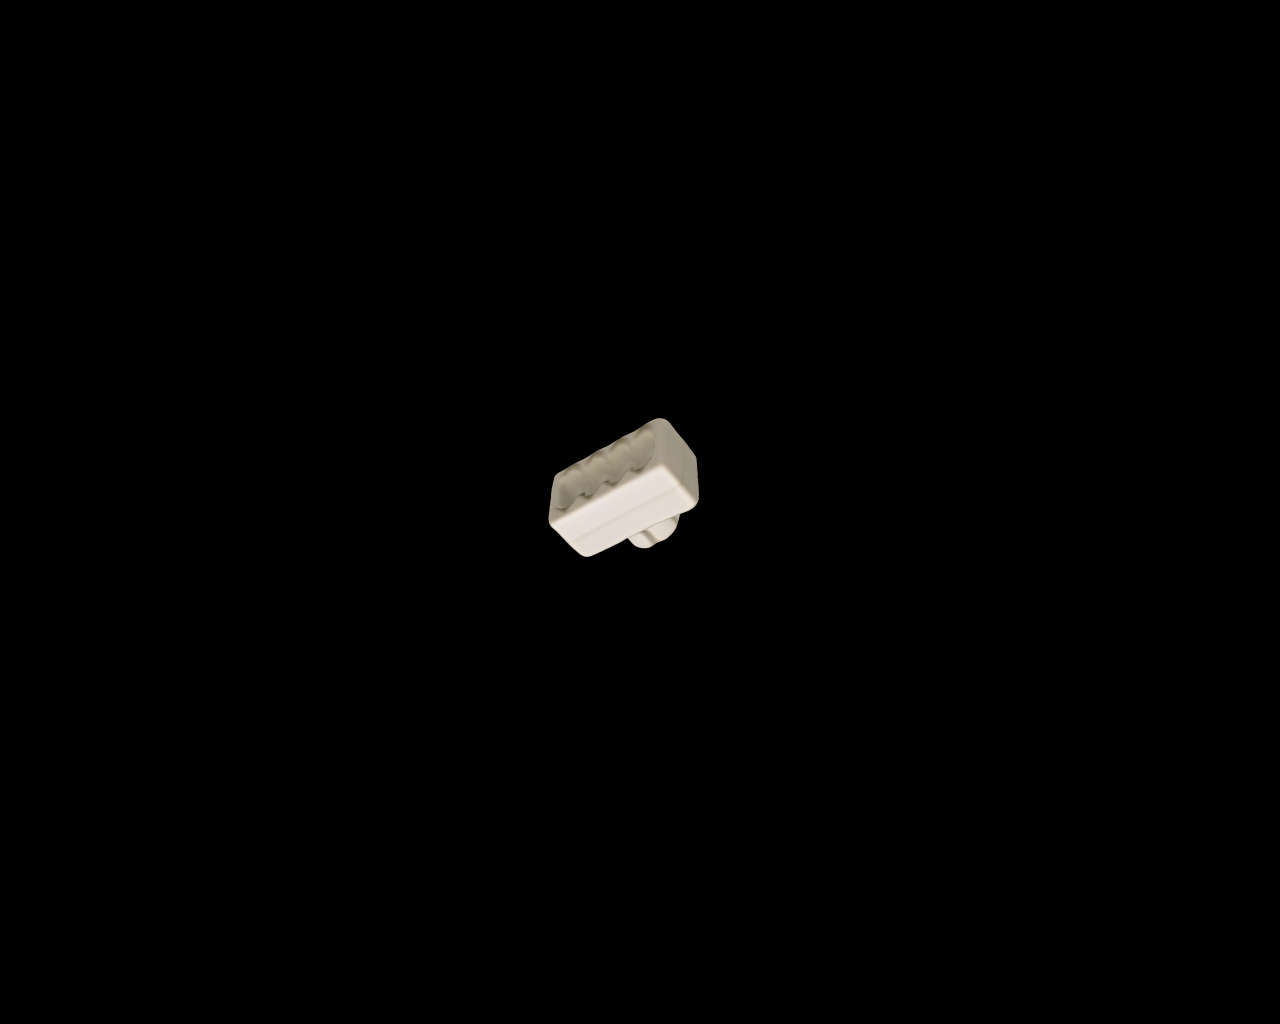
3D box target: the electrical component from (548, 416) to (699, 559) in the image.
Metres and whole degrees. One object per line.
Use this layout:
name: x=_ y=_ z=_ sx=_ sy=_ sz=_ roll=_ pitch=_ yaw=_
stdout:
electrical component: x=0.001 y=-0.003 z=0.650 sx=0.083 sy=0.047 sz=0.075 roll=-27 pitch=-53 yaw=22
